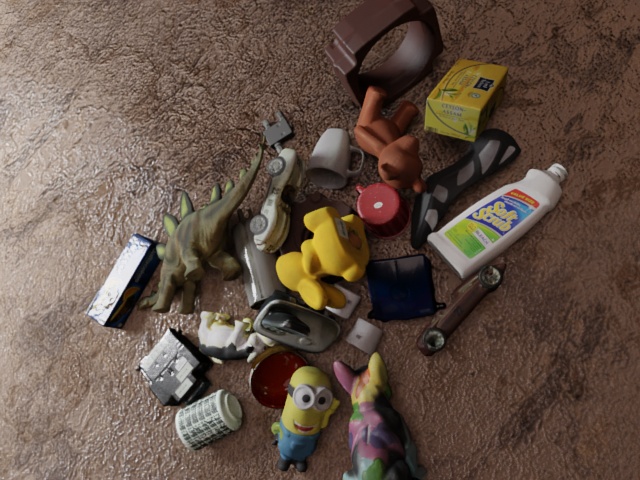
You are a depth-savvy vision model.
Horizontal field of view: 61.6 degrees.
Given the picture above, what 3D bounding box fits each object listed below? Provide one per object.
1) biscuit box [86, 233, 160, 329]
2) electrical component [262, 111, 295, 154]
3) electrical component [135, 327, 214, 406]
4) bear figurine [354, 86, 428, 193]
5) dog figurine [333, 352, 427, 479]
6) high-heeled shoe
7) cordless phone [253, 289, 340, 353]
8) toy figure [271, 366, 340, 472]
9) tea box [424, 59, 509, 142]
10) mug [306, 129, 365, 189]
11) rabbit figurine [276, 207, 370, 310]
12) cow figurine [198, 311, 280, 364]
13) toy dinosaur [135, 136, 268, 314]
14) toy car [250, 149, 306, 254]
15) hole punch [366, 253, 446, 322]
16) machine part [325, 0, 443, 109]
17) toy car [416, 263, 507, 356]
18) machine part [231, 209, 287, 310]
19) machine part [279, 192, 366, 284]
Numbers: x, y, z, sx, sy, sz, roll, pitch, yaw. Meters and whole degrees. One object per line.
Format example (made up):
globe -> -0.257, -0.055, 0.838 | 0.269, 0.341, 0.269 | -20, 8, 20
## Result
biscuit box -> -0.412, 0.087, 1.147 | 0.059, 0.062, 0.202 | 26, 85, 23
electrical component -> -0.085, -0.227, 1.143 | 0.063, 0.021, 0.094 | -30, 67, 9
electrical component -> -0.280, 0.258, 1.055 | 0.134, 0.058, 0.115 | 42, 93, 24
bear figurine -> 0.136, -0.178, 0.968 | 0.131, 0.120, 0.196 | -63, 28, 21
dog figurine -> 0.082, 0.296, 0.857 | 0.109, 0.191, 0.219 | -19, 85, 20
high-heeled shoe -> 0.261, -0.086, 0.973 | 0.145, 0.086, 0.248 | 17, 100, -8
cordless phone -> -0.025, 0.147, 0.910 | 0.146, 0.184, 0.088 | 24, 81, -16
toy figure -> -0.033, 0.305, 0.925 | 0.089, 0.082, 0.180 | 36, 117, 52
tea box -> 0.263, -0.253, 0.960 | 0.098, 0.068, 0.170 | 18, 47, 22
mug -> 0.035, -0.164, 1.053 | 0.110, 0.080, 0.107 | 3, 66, 24
rabbit figurine -> 0.001, 0.044, 0.943 | 0.173, 0.122, 0.162 | -25, 74, 28
cow figurine -> -0.155, 0.196, 1.022 | 0.168, 0.068, 0.098 | 11, 84, 25
toy dinosaur -> -0.234, -0.002, 1.046 | 0.471, 0.105, 0.199 | -39, 56, 28
toy car -> -0.076, -0.072, 1.004 | 0.056, 0.073, 0.201 | 10, 77, 23
hole punch -> 0.142, 0.082, 0.941 | 0.142, 0.092, 0.115 | -9, 76, 13
machine part -> 0.122, -0.357, 1.010 | 0.201, 0.200, 0.087 | -38, 64, 6
toy car -> 0.235, 0.112, 0.897 | 0.053, 0.089, 0.202 | 41, 92, 20
machine part -> -0.117, 0.046, 1.048 | 0.079, 0.079, 0.243 | -23, 69, 12
machine part -> -0.002, -0.003, 1.032 | 0.180, 0.056, 0.179 | -5, 74, 18
